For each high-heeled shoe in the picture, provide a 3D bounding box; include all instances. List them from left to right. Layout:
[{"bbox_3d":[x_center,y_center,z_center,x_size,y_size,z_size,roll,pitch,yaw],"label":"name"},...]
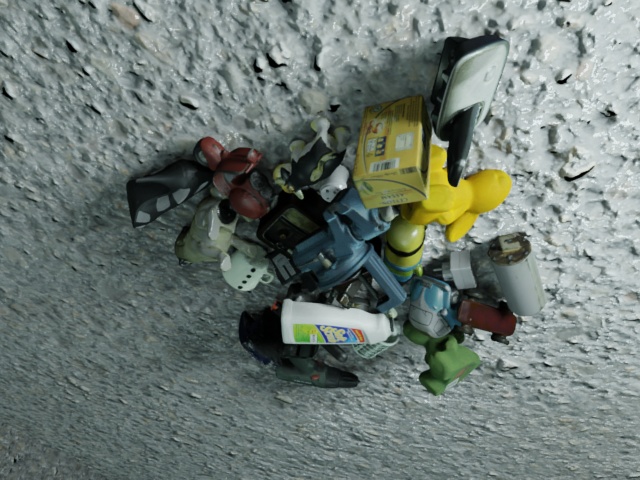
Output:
[{"bbox_3d":[-0.294,-0.087,1.045,0.145,0.086,0.249,-8,167,-25],"label":"high-heeled shoe"}]

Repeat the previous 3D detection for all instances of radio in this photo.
[{"bbox_3d":[-0.002,-0.003,1.039,0.229,0.073,0.131,35,133,-23],"label":"radio"}]

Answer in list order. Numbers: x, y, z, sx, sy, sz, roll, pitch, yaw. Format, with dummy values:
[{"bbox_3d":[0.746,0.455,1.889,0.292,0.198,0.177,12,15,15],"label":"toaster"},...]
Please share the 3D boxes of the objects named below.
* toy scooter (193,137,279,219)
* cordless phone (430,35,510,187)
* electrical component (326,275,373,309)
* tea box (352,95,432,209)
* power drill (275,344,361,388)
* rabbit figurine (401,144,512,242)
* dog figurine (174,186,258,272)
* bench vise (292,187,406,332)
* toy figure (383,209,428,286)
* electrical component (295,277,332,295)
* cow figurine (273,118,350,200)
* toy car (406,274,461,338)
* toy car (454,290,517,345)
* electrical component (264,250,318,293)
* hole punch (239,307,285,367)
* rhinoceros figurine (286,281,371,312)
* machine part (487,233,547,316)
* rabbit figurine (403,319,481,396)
[{"bbox_3d":[-0.130,-0.109,0.933,0.135,0.075,0.183,-1,137,46],"label":"toy scooter"},{"bbox_3d":[0.191,-0.172,0.712,0.089,0.184,0.146,13,140,6],"label":"cordless phone"},{"bbox_3d":[0.065,0.099,1.131,0.045,0.102,0.078,41,157,-26],"label":"electrical component"},{"bbox_3d":[0.109,-0.131,0.790,0.098,0.170,0.068,-7,135,23],"label":"tea box"},{"bbox_3d":[-0.017,0.326,1.431,0.232,0.086,0.207,2,146,16],"label":"power drill"},{"bbox_3d":[0.226,-0.067,0.884,0.173,0.122,0.162,-8,142,-5],"label":"rabbit figurine"},{"bbox_3d":[-0.234,-0.026,1.068,0.191,0.121,0.172,7,103,39],"label":"dog figurine"},{"bbox_3d":[0.076,0.034,0.922,0.224,0.129,0.240,-33,102,24],"label":"bench vise"},{"bbox_3d":[0.160,0.020,1.015,0.082,0.089,0.180,2,137,1],"label":"toy figure"},{"bbox_3d":[-0.016,0.089,1.157,0.094,0.063,0.021,-7,138,22],"label":"electrical component"},{"bbox_3d":[-0.022,-0.118,0.894,0.068,0.098,0.167,26,138,-26],"label":"cow figurine"},{"bbox_3d":[0.233,0.147,1.113,0.109,0.103,0.161,24,159,43],"label":"toy car"},{"bbox_3d":[0.336,0.157,1.096,0.202,0.089,0.053,17,178,-37],"label":"toy car"},{"bbox_3d":[-0.052,0.061,1.108,0.075,0.048,0.119,-31,89,40],"label":"electrical component"},{"bbox_3d":[-0.148,0.240,1.334,0.092,0.116,0.142,-8,136,33],"label":"hole punch"},{"bbox_3d":[0.017,0.146,1.208,0.190,0.073,0.112,15,141,-4],"label":"rhinoceros figurine"},{"bbox_3d":[0.379,0.070,1.027,0.079,0.079,0.243,-12,135,26],"label":"machine part"},{"bbox_3d":[0.266,0.227,1.198,0.159,0.170,0.121,-27,145,-19],"label":"rabbit figurine"}]
